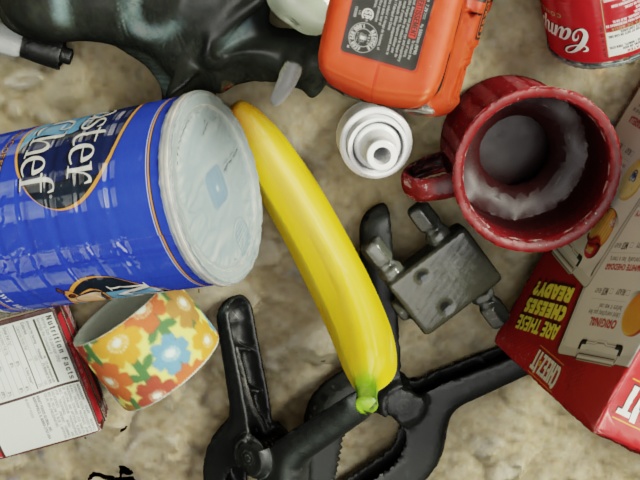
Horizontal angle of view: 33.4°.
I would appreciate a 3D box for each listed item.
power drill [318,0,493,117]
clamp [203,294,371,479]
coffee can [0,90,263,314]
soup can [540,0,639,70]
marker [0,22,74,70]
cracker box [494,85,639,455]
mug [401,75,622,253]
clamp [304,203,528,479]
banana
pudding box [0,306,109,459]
[{"bbox_3d":[0.060,-0.143,0.528,0.057,0.187,0.184,16,107,12],"label":"power drill"},{"bbox_3d":[-0.025,0.130,0.664,0.039,0.120,0.171,-14,120,-44],"label":"clamp"},{"bbox_3d":[-0.116,-0.018,0.578,0.140,0.102,0.103,-8,110,21],"label":"coffee can"},{"bbox_3d":[0.149,-0.153,0.572,0.068,0.068,0.102,-20,130,3],"label":"soup can"},{"bbox_3d":[-0.200,-0.120,0.605,0.121,0.020,0.020,15,107,-8],"label":"marker"},{"bbox_3d":[0.196,-0.001,0.578,0.072,0.164,0.214,27,96,-11],"label":"cracker box"},{"bbox_3d":[0.104,-0.046,0.615,0.117,0.081,0.093,-17,108,2],"label":"mug"},{"bbox_3d":[0.045,0.090,0.680,0.164,0.036,0.210,37,99,-12],"label":"clamp"},{"bbox_3d":[0.001,0.008,0.621,0.037,0.069,0.198,-27,74,3],"label":"banana"},{"bbox_3d":[-0.200,0.089,0.665,0.113,0.039,0.090,-16,108,0],"label":"pudding box"}]
